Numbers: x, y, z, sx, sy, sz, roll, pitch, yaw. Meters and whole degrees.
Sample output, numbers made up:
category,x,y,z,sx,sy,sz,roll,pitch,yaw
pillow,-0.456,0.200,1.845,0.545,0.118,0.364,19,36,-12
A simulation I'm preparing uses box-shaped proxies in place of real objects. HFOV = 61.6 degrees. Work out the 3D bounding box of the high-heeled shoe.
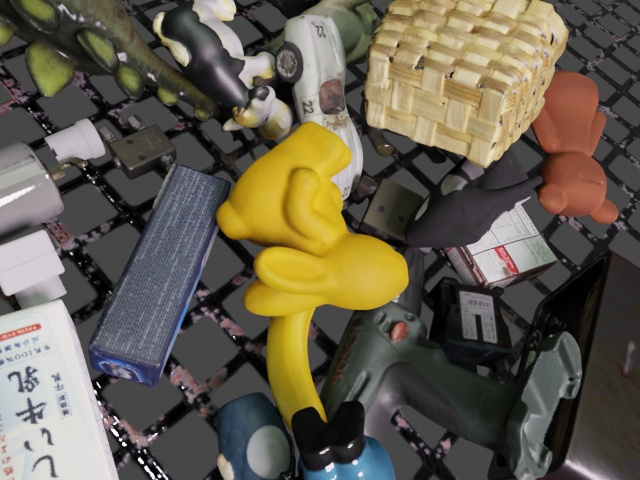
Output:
category,x,y,z,sx,sy,sz,roll,pitch,yaw
high-heeled shoe,0.164,-0.055,0.616,0.145,0.249,0.086,-26,100,14

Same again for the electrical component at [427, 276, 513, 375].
category,x,y,z,sx,sy,sz,roll,pitch,yaw
electrical component,0.150,0.102,0.546,0.075,0.047,0.119,14,56,-7

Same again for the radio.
category,x,y,z,sx,sy,sz,roll,pitch,yaw
radio,0.243,0.133,0.504,0.073,0.131,0.229,32,57,4

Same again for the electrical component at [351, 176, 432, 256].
category,x,y,z,sx,sy,sz,roll,pitch,yaw
electrical component,0.083,-0.031,0.609,0.102,0.045,0.078,21,72,-2

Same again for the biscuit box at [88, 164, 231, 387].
category,x,y,z,sx,sy,sz,roll,pitch,yaw
biscuit box,-0.143,0.028,0.498,0.063,0.059,0.203,19,56,-6

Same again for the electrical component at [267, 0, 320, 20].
category,x,y,z,sx,sy,sz,roll,pitch,yaw
electrical component,-0.019,-0.367,0.768,0.134,0.058,0.115,44,61,11

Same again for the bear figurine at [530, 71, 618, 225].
category,x,y,z,sx,sy,sz,roll,pitch,yaw
bear figurine,0.305,-0.109,0.693,0.120,0.132,0.196,6,77,-12

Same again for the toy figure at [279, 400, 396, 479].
category,x,y,z,sx,sy,sz,roll,pitch,yaw
toy figure,0.025,0.207,0.387,0.082,0.180,0.089,-4,25,29

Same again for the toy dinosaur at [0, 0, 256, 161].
category,x,y,z,sx,sy,sz,roll,pitch,yaw
toy dinosaur,-0.266,-0.236,0.570,0.471,0.105,0.199,25,43,-20

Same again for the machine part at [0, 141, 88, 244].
category,x,y,z,sx,sy,sz,roll,pitch,yaw
machine part,-0.320,-0.018,0.464,0.243,0.079,0.079,-36,75,-30

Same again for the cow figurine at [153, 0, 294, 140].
category,x,y,z,sx,sy,sz,roll,pitch,yaw
cow figurine,-0.098,-0.174,0.570,0.167,0.068,0.098,54,38,-5

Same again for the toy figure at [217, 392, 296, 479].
category,x,y,z,sx,sy,sz,roll,pitch,yaw
toy figure,-0.041,0.202,0.427,0.064,0.057,0.154,-20,68,-8

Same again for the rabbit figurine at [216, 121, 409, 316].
category,x,y,z,sx,sy,sz,roll,pitch,yaw
rabbit figurine,-0.001,-0.001,0.487,0.173,0.121,0.162,43,54,13

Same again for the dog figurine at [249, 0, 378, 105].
category,x,y,z,sx,sy,sz,roll,pitch,yaw
dog figurine,-0.010,-0.245,0.689,0.191,0.172,0.121,-26,99,1

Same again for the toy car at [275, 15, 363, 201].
category,x,y,z,sx,sy,sz,roll,pitch,yaw
toy car,0.004,-0.139,0.586,0.073,0.056,0.201,-31,113,-50

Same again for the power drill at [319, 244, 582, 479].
category,x,y,z,sx,sy,sz,roll,pitch,yaw
power drill,0.105,0.098,0.463,0.208,0.085,0.232,11,55,38

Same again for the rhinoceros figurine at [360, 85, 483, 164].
category,x,y,z,sx,sy,sz,roll,pitch,yaw
rhinoceros figurine,0.143,-0.159,0.689,0.190,0.073,0.112,-2,50,-15

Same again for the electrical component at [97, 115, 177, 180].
category,x,y,z,sx,sy,sz,roll,pitch,yaw
electrical component,-0.192,-0.094,0.577,0.063,0.021,0.094,-34,75,-29
